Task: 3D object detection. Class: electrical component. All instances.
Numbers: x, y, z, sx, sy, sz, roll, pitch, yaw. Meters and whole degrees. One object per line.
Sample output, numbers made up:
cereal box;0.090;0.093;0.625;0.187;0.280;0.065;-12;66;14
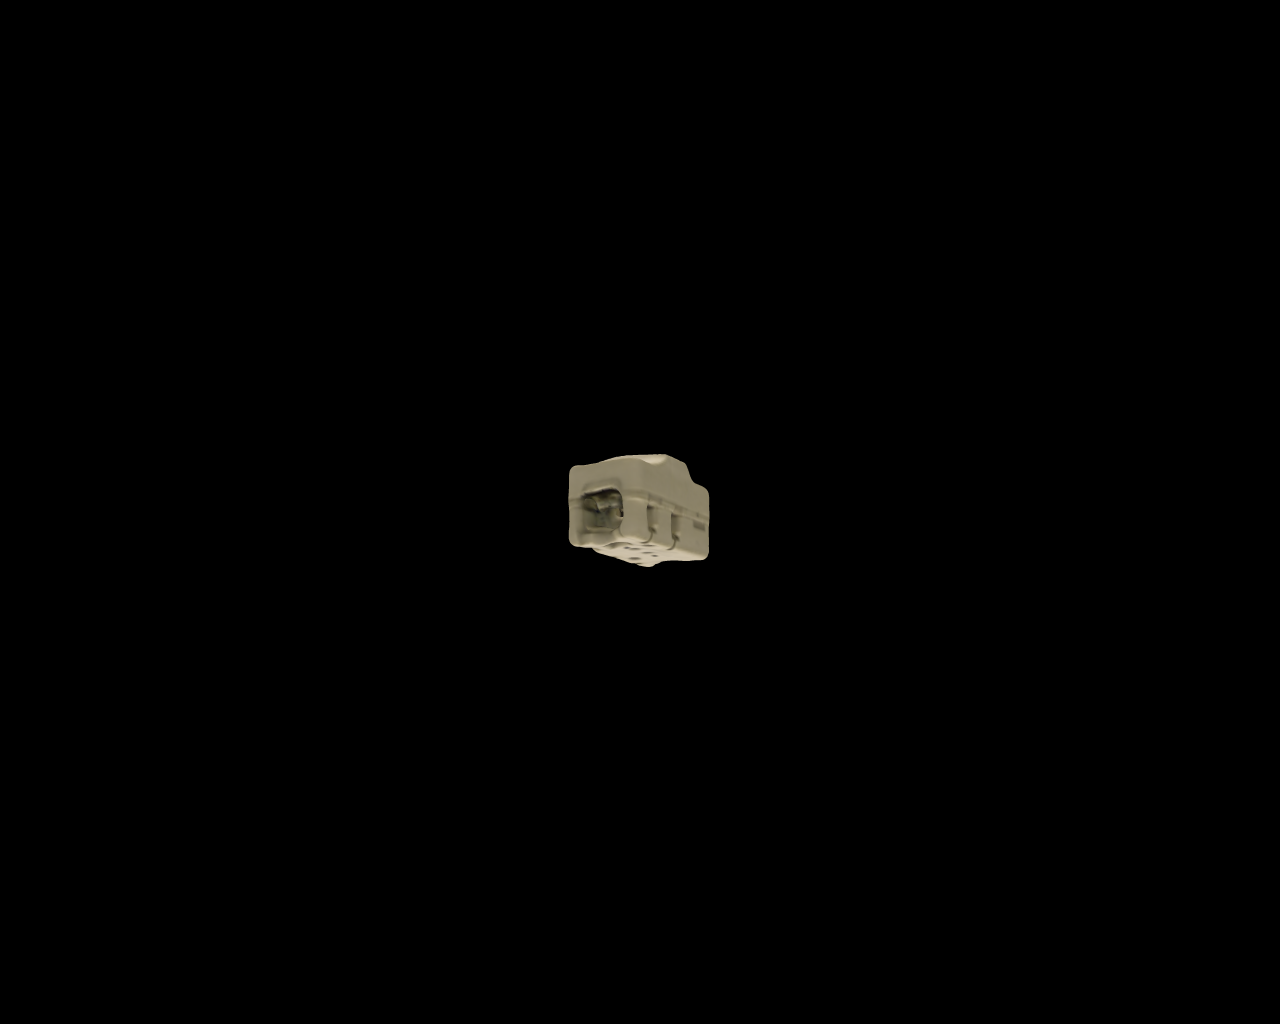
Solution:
electrical component;0.001;-0.003;0.650;0.050;0.056;0.089;-8;-16;31
